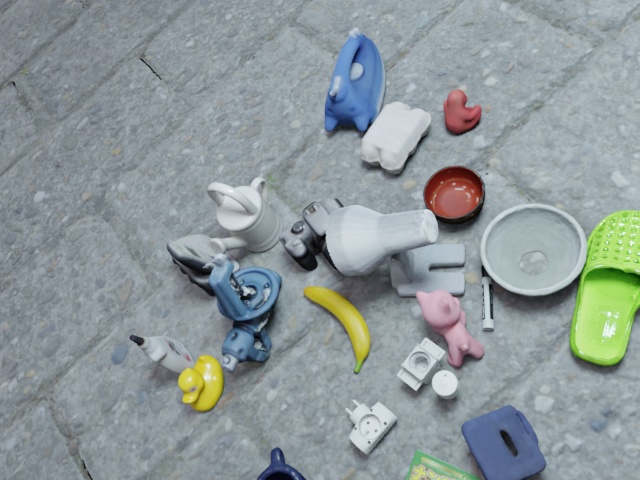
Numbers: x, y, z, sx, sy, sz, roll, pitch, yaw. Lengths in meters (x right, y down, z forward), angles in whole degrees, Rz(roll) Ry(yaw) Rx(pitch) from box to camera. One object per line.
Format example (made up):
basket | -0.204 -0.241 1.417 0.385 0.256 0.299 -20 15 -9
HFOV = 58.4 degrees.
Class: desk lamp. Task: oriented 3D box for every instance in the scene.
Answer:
desk lamp | 0.135 0.014 0.984 0.202 0.214 0.118 -3 65 20

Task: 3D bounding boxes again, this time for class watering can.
watering can | -0.156 -0.050 1.137 0.100 0.194 0.173 -3 65 20

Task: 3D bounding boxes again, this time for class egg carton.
egg carton | 0.153 -0.210 1.167 0.107 0.070 0.150 27 78 29

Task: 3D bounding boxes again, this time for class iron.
iron | 0.070 -0.364 1.229 0.118 0.142 0.258 4 68 23

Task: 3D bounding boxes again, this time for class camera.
camera | 0.010 0.004 1.103 0.143 0.101 0.136 -38 59 1

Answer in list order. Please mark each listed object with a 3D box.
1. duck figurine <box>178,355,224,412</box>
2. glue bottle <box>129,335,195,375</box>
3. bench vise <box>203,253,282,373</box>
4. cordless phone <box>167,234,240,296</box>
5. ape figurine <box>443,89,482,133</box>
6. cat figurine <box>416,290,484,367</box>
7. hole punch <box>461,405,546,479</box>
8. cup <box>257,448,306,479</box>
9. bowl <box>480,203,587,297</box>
duck figurine | -0.232 0.266 1.082 0.077 0.086 0.104 -2 66 21
glue bottle | -0.304 0.208 1.085 0.037 0.173 0.078 -44 59 -3
bench vise | -0.138 0.125 1.033 0.121 0.220 0.207 -12 62 16
cordless phone | -0.257 0.024 1.147 0.147 0.185 0.094 36 83 31
ape figurine | 0.274 -0.261 1.131 0.076 0.092 0.077 -46 59 -4
cat figurine | 0.214 0.137 0.952 0.067 0.118 0.127 -30 59 6
hole punch | 0.276 0.309 0.863 0.101 0.091 0.108 -30 59 6
cup | -0.054 0.406 0.942 0.091 0.095 0.117 -17 61 13
bowl | 0.360 0.026 0.973 0.167 0.075 0.167 -8 64 17
